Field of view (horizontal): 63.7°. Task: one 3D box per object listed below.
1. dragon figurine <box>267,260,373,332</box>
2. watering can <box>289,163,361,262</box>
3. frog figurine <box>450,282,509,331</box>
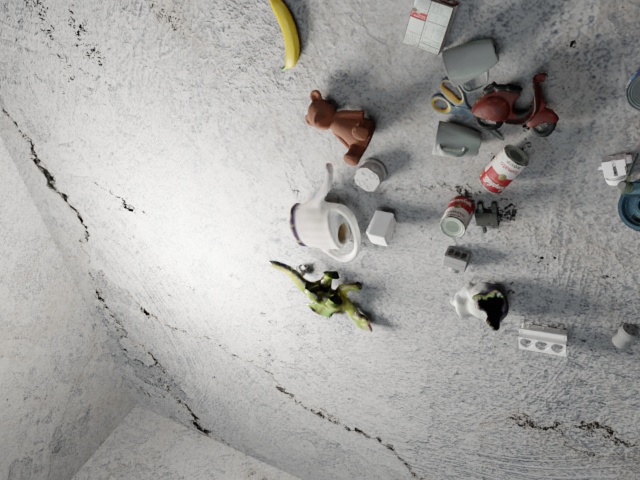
[{"bbox_3d":[0.001,0.203,1.768,0.411,0.125,0.237,24,144,8],"label":"dragon figurine"},{"bbox_3d":[0.005,-0.078,1.541,0.224,0.106,0.341,2,126,33],"label":"watering can"},{"bbox_3d":[0.456,0.180,1.476,0.137,0.123,0.159,36,173,-9],"label":"frog figurine"}]
